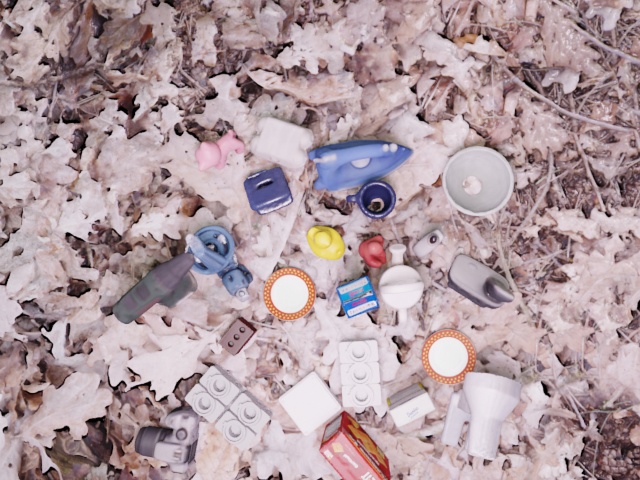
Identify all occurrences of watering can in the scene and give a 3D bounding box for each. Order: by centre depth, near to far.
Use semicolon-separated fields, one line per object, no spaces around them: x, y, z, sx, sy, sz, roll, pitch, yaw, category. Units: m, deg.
0.181;0.100;1.305;0.101;0.194;0.173;-26;84;1;watering can

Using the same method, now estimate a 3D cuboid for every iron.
0.102;-0.198;1.361;0.258;0.141;0.119;-13;84;3;iron

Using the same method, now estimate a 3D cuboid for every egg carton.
-0.095;-0.241;1.413;0.150;0.069;0.107;18;87;5;egg carton

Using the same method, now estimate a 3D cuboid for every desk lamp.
0.354;0.386;1.261;0.118;0.213;0.203;14;86;5;desk lamp

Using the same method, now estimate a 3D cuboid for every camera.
-0.363;0.470;1.355;0.136;0.101;0.143;8;86;4;camera

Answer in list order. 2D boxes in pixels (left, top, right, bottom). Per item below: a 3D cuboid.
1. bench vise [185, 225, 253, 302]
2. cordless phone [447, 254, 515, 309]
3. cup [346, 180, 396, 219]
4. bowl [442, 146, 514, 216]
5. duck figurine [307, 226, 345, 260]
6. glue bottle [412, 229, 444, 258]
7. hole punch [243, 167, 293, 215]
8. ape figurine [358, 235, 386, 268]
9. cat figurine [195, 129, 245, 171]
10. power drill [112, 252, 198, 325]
-0.229;0.043;1.322;0.207;0.220;0.121;35;88;6;bench vise
0.368;0.095;1.299;0.147;0.185;0.094;28;88;6;cordless phone
0.122;-0.091;1.374;0.117;0.095;0.092;1;85;4;cup
0.373;-0.136;1.373;0.167;0.075;0.167;0;85;4;bowl
0.013;0.005;1.378;0.104;0.086;0.077;37;88;6;duck figurine
0.254;0.004;1.319;0.078;0.173;0.037;-41;84;0;glue bottle
-0.130;-0.123;1.394;0.108;0.091;0.101;-23;84;2;hole punch
0.130;0.024;1.366;0.076;0.092;0.078;24;87;5;ape figurine
-0.253;-0.221;1.397;0.128;0.118;0.067;-43;84;-1;cat figurine
-0.361;0.107;1.331;0.229;0.208;0.075;-38;84;0;power drill
